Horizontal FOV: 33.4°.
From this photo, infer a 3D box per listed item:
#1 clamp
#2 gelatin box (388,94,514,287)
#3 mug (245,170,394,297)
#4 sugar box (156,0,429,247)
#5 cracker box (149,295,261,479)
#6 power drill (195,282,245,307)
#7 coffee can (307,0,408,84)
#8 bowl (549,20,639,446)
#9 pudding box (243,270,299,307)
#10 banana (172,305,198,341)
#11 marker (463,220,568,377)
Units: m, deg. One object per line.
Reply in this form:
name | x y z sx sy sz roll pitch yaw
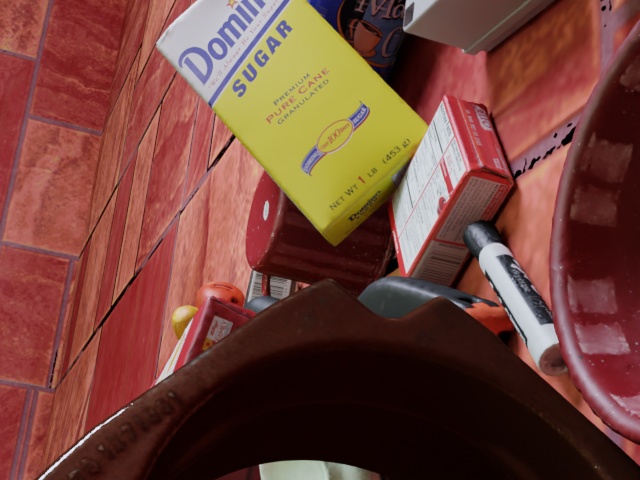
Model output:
clamp | 0.029 0.089 0.596 0.210 0.036 0.164 -26 70 50
gelatin box | 0.072 -0.025 0.603 0.073 0.030 0.089 -97 27 -50
mug | -0.005 0.001 0.733 0.093 0.081 0.117 -126 52 -67
sugar box | -0.016 -0.092 0.674 0.093 0.176 0.048 -42 -16 0
cracker box | -0.078 0.144 0.595 0.214 0.072 0.164 130 160 -64
power drill | -0.113 0.149 0.938 0.187 0.057 0.184 -83 4 -69
coffee can | 0.017 -0.169 0.750 0.103 0.102 0.140 -106 33 -56
bowl | 0.140 -0.009 0.341 0.162 0.055 0.162 -167 90 -72
pudding box | -0.047 0.076 0.855 0.090 0.039 0.113 143 140 -83
banana | -0.044 0.079 0.733 0.037 0.197 0.069 -25 78 18
marker | 0.094 0.023 0.518 0.121 0.020 0.020 -109 36 -59
